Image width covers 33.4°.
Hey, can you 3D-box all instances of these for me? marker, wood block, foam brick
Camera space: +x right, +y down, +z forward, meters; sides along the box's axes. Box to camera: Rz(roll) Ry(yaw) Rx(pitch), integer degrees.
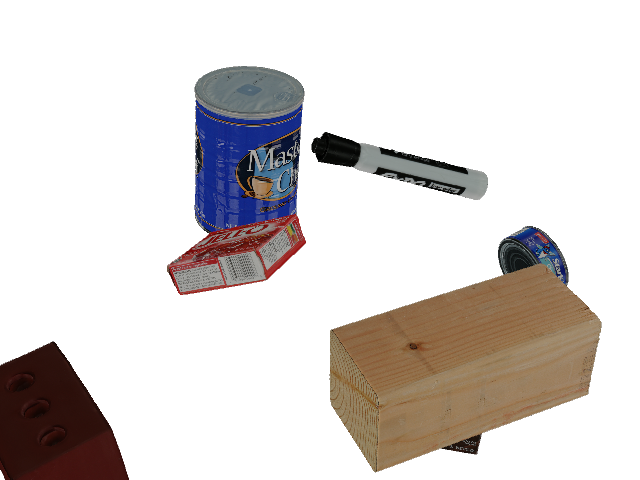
[{"bbox_3d":[0.050,-0.047,0.672,0.121,0.020,0.020,12,-5,-23],"label":"marker"},{"bbox_3d":[0.119,0.102,0.896,0.205,0.090,0.091,-16,39,-19],"label":"wood block"},{"bbox_3d":[-0.138,0.101,0.538,0.053,0.051,0.078,-25,42,-23],"label":"foam brick"}]

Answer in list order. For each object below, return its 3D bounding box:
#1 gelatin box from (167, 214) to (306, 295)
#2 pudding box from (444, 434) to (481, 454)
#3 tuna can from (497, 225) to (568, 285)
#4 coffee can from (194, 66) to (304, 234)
[{"bbox_3d":[-0.067,0.011,0.855,0.089,0.030,0.073,-11,18,30],"label":"gelatin box"},{"bbox_3d":[0.123,0.176,1.155,0.113,0.090,0.039,9,22,-1],"label":"pudding box"},{"bbox_3d":[0.242,0.029,1.221,0.033,0.086,0.086,-27,10,-20],"label":"tuna can"},{"bbox_3d":[-0.070,-0.084,1.032,0.103,0.140,0.103,3,33,-2],"label":"coffee can"}]
